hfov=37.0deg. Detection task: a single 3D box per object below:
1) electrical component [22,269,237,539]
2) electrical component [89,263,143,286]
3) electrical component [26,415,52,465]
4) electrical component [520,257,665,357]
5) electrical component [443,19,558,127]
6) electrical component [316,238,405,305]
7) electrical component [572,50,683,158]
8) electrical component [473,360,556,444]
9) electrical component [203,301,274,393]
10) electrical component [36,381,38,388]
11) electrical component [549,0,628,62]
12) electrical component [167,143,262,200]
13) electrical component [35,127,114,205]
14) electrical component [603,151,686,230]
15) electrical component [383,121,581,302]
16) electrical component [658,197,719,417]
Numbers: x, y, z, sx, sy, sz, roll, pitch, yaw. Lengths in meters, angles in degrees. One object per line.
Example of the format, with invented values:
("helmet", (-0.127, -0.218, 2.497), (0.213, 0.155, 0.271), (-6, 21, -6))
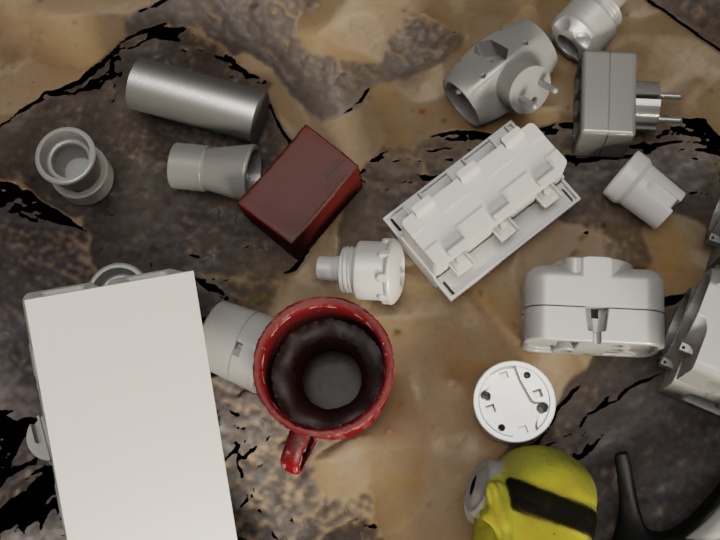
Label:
("electrical component", (-0.153, 0.099, 0.709), (0.105, 0.060, 0.186), (-10, 96, -20))
("electrical component", (-0.167, 0.023, 0.771), (0.045, 0.055, 0.045), (-1, 75, 3))
("electrical component", (-0.209, 0.118, 0.754), (0.040, 0.046, 0.040), (-1, 75, 3))
("electrical component", (0.162, 0.026, 0.752), (0.095, 0.053, 0.059), (3, 76, 4))
("electrical component", (0.114, -0.139, 0.793), (0.077, 0.043, 0.079), (-38, 42, -7))
("electrical component", (0.000, 0.000, 0.775), (0.062, 0.048, 0.048), (3, 76, 11))
("electrical component", (0.199, -0.121, 0.792), (0.077, 0.047, 0.065), (3, 76, 4))
("electrical component", (0.105, 0.093, 0.742), (0.055, 0.047, 0.055), (-1, 75, 3))
("electrical component", (-0.085, 0.053, 0.760), (0.047, 0.055, 0.055), (21, 78, 12))
("electrical component", (-0.196, 0.072, 0.767), (0.062, 0.043, 0.043), (-6, 75, 0))
("electrical component", (0.177, -0.190, 0.813), (0.043, 0.043, 0.062), (42, 81, 12))
("electrical component", (-0.111, -0.075, 0.802), (0.065, 0.044, 0.044), (7, 76, 10))
("electrical component", (-0.211, -0.076, 0.799), (0.045, 0.055, 0.045), (-1, 75, 3))
("electrical component", (0.207, -0.057, 0.780), (0.046, 0.040, 0.040), (40, 81, 6))
("electrical component", (0.088, -0.047, 0.772), (0.121, 0.063, 0.078), (-38, 77, -6))
("electrical component", (0.265, -0.001, 0.727), (0.060, 0.105, 0.186), (23, 78, 9))
